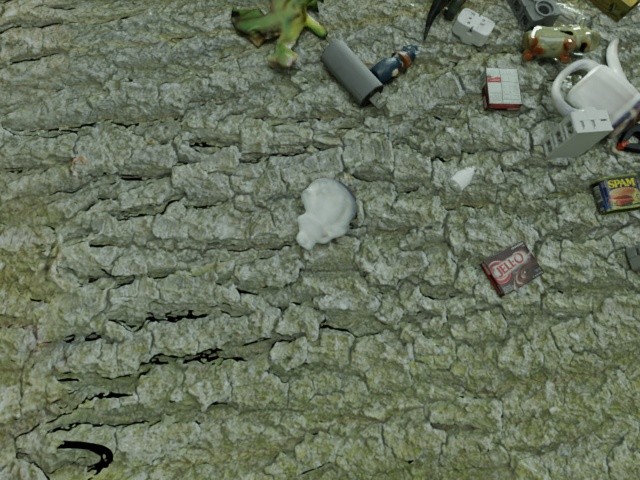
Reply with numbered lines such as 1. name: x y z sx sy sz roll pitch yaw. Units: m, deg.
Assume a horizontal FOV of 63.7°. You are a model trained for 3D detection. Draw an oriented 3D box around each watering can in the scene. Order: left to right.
1. watering can: 0.747 -0.394 1.331 0.352 0.102 0.226 -37 76 -22

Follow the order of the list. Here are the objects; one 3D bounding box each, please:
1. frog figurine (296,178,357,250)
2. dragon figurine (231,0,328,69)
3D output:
1. frog figurine: 0.004 -0.059 1.166 0.162 0.121 0.137 -42 99 -26
2. dragon figurine: -0.122 -0.621 1.357 0.243 0.120 0.416 -20 73 -1
